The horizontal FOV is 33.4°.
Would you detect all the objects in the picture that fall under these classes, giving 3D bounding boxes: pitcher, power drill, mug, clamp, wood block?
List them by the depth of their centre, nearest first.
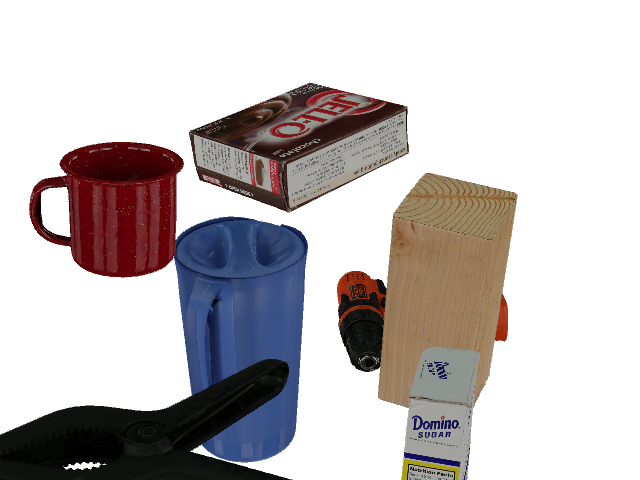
[{"bbox_3d":[-0.092,0.115,0.592,0.209,0.036,0.164,-1,22,-10],"label":"clamp"},{"bbox_3d":[-0.165,-0.023,0.824,0.117,0.081,0.093,-3,25,-15],"label":"mug"},{"bbox_3d":[0.115,0.055,0.985,0.091,0.206,0.090,15,35,19],"label":"wood block"},{"bbox_3d":[-0.084,0.110,1.098,0.149,0.243,0.145,-12,30,-23],"label":"pitcher"},{"bbox_3d":[0.113,0.085,1.208,0.187,0.057,0.184,-3,27,-2],"label":"power drill"}]

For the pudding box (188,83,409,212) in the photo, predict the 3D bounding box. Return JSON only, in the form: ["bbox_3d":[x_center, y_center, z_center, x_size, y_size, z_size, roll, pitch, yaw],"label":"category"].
[{"bbox_3d":[-0.012,-0.063,0.684,0.113,0.039,0.090,-30,35,-36],"label":"pudding box"}]

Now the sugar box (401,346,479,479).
[{"bbox_3d":[0.077,0.170,0.732,0.048,0.176,0.093,5,16,11],"label":"sugar box"}]
